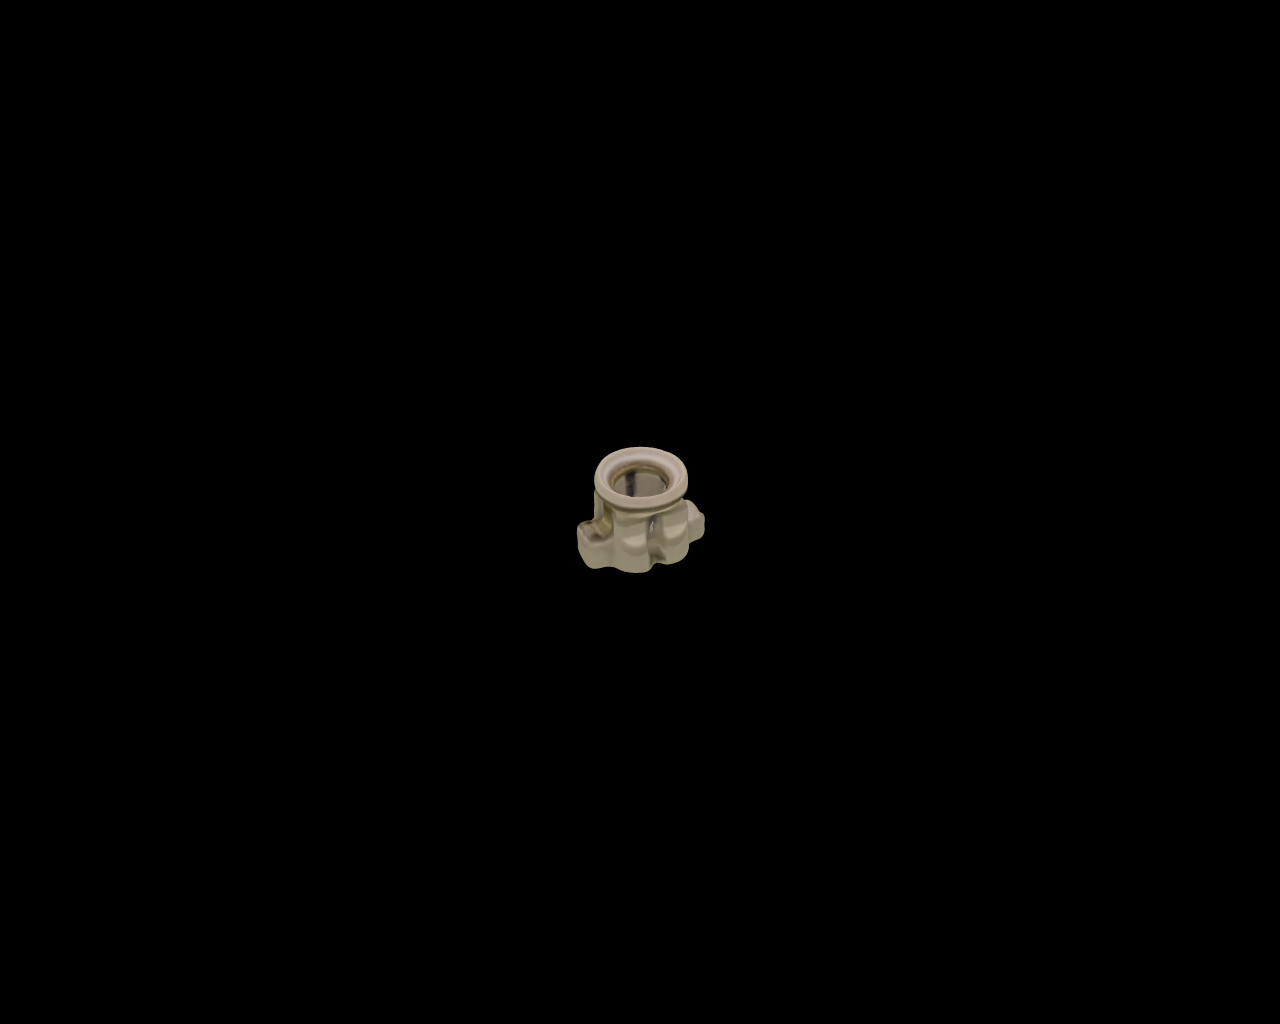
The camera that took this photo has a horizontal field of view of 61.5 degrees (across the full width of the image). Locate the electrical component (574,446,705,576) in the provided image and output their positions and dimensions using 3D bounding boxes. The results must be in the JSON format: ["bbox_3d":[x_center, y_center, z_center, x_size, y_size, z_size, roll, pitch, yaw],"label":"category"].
[{"bbox_3d":[0.001,-0.003,0.650,0.078,0.056,0.058,-14,40,-17],"label":"electrical component"}]
